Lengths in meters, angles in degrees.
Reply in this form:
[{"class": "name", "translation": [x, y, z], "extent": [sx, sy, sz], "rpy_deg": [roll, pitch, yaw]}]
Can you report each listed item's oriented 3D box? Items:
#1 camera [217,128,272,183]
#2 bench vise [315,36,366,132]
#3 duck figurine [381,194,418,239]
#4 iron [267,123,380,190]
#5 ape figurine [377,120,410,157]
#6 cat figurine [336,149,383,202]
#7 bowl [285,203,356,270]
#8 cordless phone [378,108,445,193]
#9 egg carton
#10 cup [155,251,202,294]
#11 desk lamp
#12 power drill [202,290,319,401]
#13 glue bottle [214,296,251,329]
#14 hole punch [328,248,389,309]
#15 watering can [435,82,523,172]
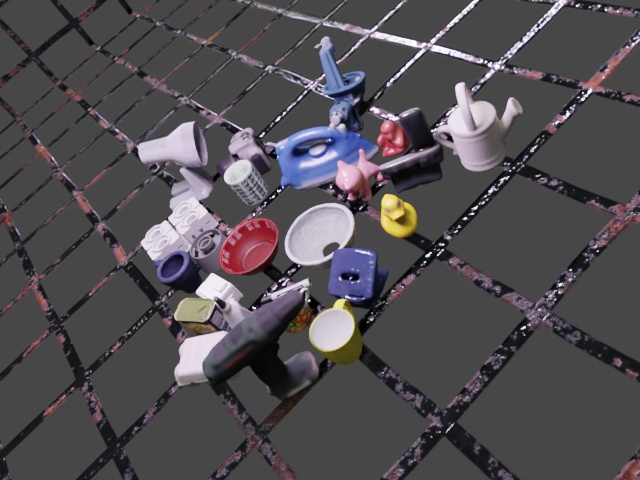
[{"class": "camera", "translation": [-0.221, -0.231, 1.576], "extent": [0.137, 0.101, 0.143], "rpy_deg": [-32, 44, 4]}, {"class": "bench vise", "translation": [0.058, -0.393, 1.456], "extent": [0.121, 0.220, 0.207], "rpy_deg": [-22, 46, 14]}, {"class": "duck figurine", "translation": [0.157, -0.063, 1.213], "extent": [0.077, 0.086, 0.104], "rpy_deg": [-31, 44, 5]}, {"class": "iron", "translation": [0.003, -0.226, 1.405], "extent": [0.257, 0.142, 0.118], "rpy_deg": [-18, 47, 18]}, {"class": "ape figurine", "translation": [0.170, -0.245, 1.354], "extent": [0.076, 0.092, 0.077], "rpy_deg": [-38, 44, -2]}, {"class": "cat figurine", "translation": [0.082, -0.149, 1.308], "extent": [0.067, 0.118, 0.128], "rpy_deg": [9, 59, 36]}, {"class": "bowl", "translation": [0.012, 0.004, 1.253], "extent": [0.167, 0.075, 0.167], "rpy_deg": [-17, 47, 19]}, {"class": "cordless phone", "translation": [0.185, -0.203, 1.243], "extent": [0.147, 0.186, 0.094], "rpy_deg": [-22, 46, 14]}, {"class": "egg carton", "translation": [-0.230, 0.251, 1.196], "extent": [0.150, 0.070, 0.107], "rpy_deg": [-15, 47, 20]}, {"class": "cup", "translation": [-0.340, 0.085, 1.385], "extent": [0.117, 0.095, 0.092], "rpy_deg": [9, 59, 36]}, {"class": "desk lamp", "translation": [-0.378, -0.206, 1.570], "extent": [0.203, 0.214, 0.118], "rpy_deg": [-21, 46, 15]}, {"class": "power drill", "translation": [-0.088, 0.204, 1.048], "extent": [0.229, 0.209, 0.075], "rpy_deg": [-33, 44, 3]}, {"class": "glue bottle", "translation": [-0.164, 0.160, 1.157], "extent": [0.037, 0.174, 0.078], "rpy_deg": [-28, 44, 8]}, {"class": "hole punch", "translation": [0.072, 0.077, 1.142], "extent": [0.108, 0.091, 0.101], "rpy_deg": [2, 55, 33]}, {"class": "watering can", "translation": [0.325, -0.245, 1.186], "extent": [0.172, 0.195, 0.100], "rpy_deg": [-28, 44, 9]}]
